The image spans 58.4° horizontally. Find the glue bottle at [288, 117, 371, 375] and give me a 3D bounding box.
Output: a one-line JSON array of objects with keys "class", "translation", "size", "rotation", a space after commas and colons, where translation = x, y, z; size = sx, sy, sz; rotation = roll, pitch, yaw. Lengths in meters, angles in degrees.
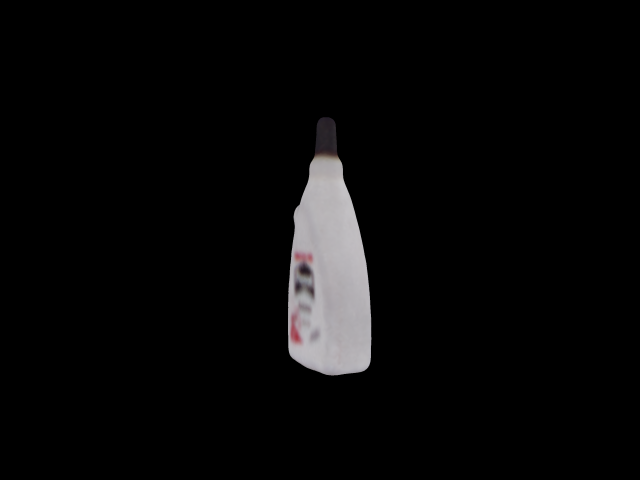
[{"class": "glue bottle", "translation": [0.004, 0.001, 0.400], "size": [0.037, 0.173, 0.078], "rotation": [0, 0, -28]}]
